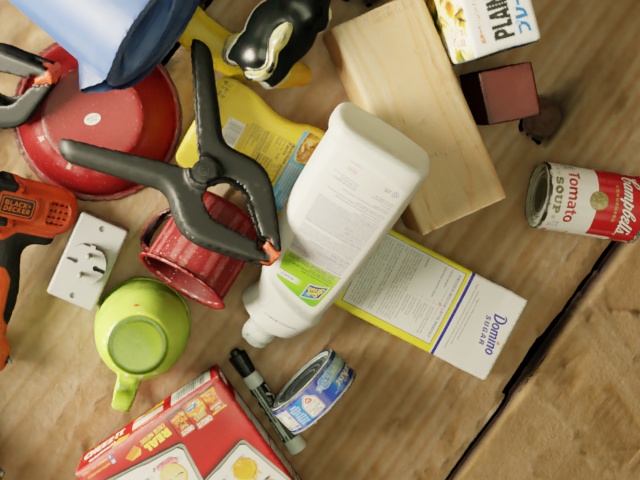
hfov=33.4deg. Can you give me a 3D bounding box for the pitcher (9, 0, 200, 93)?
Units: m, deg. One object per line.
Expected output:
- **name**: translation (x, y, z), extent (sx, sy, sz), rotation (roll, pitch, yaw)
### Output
- **pitcher**: translation (-0.223, -0.259, 0.932), extent (0.243, 0.149, 0.145), rotation (38, 133, 4)

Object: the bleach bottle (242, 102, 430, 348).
- **bleach bottle**: translation (-0.006, 0.001, 0.982), extent (0.102, 0.068, 0.251), rotation (32, 118, -8)

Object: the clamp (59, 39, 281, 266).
- **clamp**: translation (-0.116, -0.055, 0.945), extent (0.164, 0.036, 0.210), rotation (-34, 88, -14)

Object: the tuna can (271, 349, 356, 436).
- **tuna can**: translation (-0.007, 0.145, 1.028), extent (0.086, 0.086, 0.033), rotation (-44, 96, -1)

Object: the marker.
- **marker**: translation (-0.053, 0.159, 1.057), extent (0.020, 0.020, 0.121), rotation (-33, 98, -3)

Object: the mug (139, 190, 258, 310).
- **mug**: translation (-0.118, 0.003, 1.003), extent (0.117, 0.093, 0.081), rotation (19, 69, 34)

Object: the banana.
- **banana**: translation (-0.098, -0.200, 1.010), extent (0.197, 0.037, 0.069), rotation (44, 91, -8)

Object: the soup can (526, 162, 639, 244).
- **soup can**: translation (0.262, -0.037, 1.052), extent (0.102, 0.068, 0.068), rotation (9, 94, -7)

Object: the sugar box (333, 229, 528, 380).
- **sugar box**: translation (0.105, 0.058, 1.054), extent (0.176, 0.048, 0.093), rotation (28, 92, -12)

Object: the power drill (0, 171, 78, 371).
- **power drill**: translation (-0.324, 0.022, 0.959), extent (0.184, 0.057, 0.188), rotation (14, 101, -39)

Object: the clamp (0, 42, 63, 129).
- **clamp**: translation (-0.310, -0.124, 0.960), extent (0.171, 0.039, 0.120), rotation (-1, 125, 13)

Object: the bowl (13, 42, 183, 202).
- **bowl**: translation (-0.210, -0.115, 0.996), extent (0.162, 0.055, 0.162), rotation (-1, 96, -6)

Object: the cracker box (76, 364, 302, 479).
- **cracker box**: translation (-0.105, 0.253, 1.034), extent (0.164, 0.072, 0.213), rotation (-35, 99, 0)

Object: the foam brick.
- **foam brick**: translation (0.172, -0.140, 1.027), extent (0.053, 0.078, 0.051), rotation (-12, 98, -6)

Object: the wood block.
- **wood block**: translation (0.087, -0.119, 1.012), extent (0.090, 0.091, 0.206), rotation (-24, 98, -3)

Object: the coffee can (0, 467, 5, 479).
- **coffee can**: translation (-0.375, 0.195, 0.980), extent (0.103, 0.103, 0.140), rotation (-38, 99, -2)

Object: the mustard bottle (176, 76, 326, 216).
- **mustard bottle**: translation (-0.034, -0.070, 1.018), extent (0.191, 0.058, 0.096), rotation (29, 94, -8)
